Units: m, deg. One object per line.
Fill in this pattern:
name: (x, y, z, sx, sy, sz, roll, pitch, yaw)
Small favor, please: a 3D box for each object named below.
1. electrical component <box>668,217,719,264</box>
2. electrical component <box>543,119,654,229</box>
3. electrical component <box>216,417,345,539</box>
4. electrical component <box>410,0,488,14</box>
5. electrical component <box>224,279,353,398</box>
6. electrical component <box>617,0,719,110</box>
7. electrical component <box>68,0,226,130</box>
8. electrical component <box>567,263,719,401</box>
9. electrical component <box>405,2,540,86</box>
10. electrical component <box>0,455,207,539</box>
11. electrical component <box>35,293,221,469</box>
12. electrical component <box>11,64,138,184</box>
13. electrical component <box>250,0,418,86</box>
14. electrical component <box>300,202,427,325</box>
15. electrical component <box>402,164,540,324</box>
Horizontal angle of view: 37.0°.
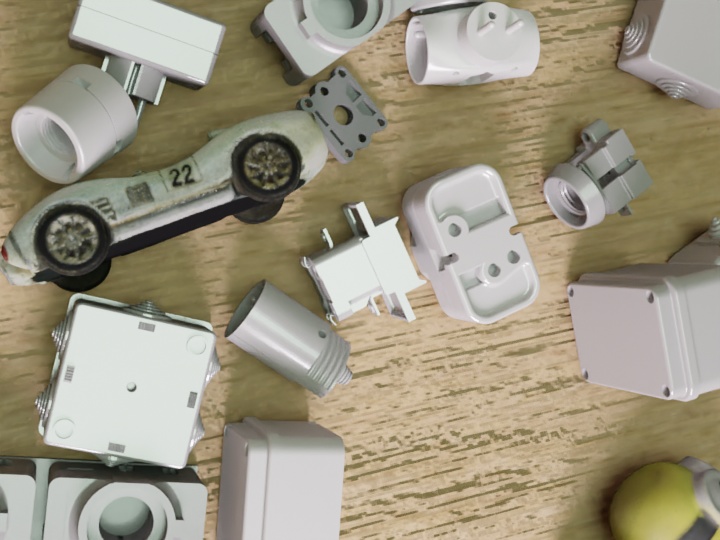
electrical component: (0.261, 0.009, 0.747, 0.061, 0.062, 0.096, -34, 100, -13)
electrical component: (0.158, -0.059, 0.724, 0.055, 0.048, 0.066, -37, 101, -20)
electrical component: (-0.051, 0.150, 0.653, 0.057, 0.078, 0.113, 4, 91, -19)
electrical component: (0.054, -0.191, 0.686, 0.055, 0.055, 0.047, -9, 98, -16)
electrical component: (-0.039, 0.046, 0.671, 0.081, 0.043, 0.043, 36, 82, -15)
electrical component: (0.234, -0.166, 0.741, 0.100, 0.048, 0.099, 20, 86, -16)
electrical component: (-0.132, -0.121, 0.637, 0.083, 0.047, 0.075, 17, 90, -16)
electrical component: (0.191, 0.038, 0.701, 0.057, 0.113, 0.078, -13, 95, -18)
electrical component: (0.077, -0.145, 0.680, 0.077, 0.079, 0.043, -7, 89, -16)
electrical component: (-0.189, 0.166, 0.622, 0.186, 0.060, 0.105, 6, 90, -16)
electrical component: (-0.137, 0.067, 0.640, 0.100, 0.048, 0.099, 14, 88, -16)
electrical component: (-0.162, -0.081, 0.608, 0.055, 0.055, 0.047, 50, 44, -12)
electrical component: (-0.015, -0.160, 0.665, 0.089, 0.056, 0.050, -37, 101, -12)
electrical component: (0.000, 0.000, 0.682, 0.064, 0.042, 0.081, -26, 98, -10)
electrical component: (0.069, -0.017, 0.692, 0.054, 0.059, 0.095, -24, 98, -14)
